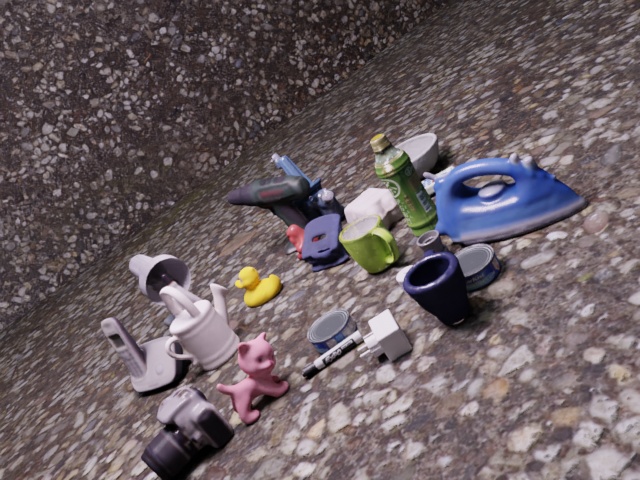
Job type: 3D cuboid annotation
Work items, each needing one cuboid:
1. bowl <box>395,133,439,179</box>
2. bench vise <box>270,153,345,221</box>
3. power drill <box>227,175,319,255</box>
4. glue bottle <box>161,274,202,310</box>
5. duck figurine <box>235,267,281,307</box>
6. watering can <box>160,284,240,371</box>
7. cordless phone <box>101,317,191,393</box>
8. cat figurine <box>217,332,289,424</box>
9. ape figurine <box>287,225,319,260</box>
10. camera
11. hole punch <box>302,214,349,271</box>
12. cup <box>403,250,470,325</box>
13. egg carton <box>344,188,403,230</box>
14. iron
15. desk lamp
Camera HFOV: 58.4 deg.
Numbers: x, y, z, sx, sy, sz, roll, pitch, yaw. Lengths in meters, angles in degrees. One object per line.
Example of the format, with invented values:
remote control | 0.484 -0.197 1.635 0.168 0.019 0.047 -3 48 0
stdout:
bowl | 0.229 -0.190 1.422 0.167 0.075 0.167 -29 21 13
bench vise | -0.029 -0.142 1.494 0.206 0.220 0.122 -9 32 48
power drill | -0.102 -0.069 1.460 0.229 0.209 0.076 -20 25 32
glue bottle | -0.320 0.148 1.358 0.078 0.173 0.037 -43 23 -21
duck figurine | -0.149 0.099 1.334 0.104 0.086 0.077 -25 23 23
watering can | -0.259 0.166 1.199 0.100 0.194 0.173 -19 26 34
cordless phone | -0.386 0.237 1.246 0.147 0.185 0.094 -23 24 27
cat figurine | -0.117 0.224 0.970 0.128 0.118 0.067 -42 22 -19
ape figurine | -0.047 0.002 1.387 0.076 0.092 0.078 -26 23 21
camera | -0.242 0.322 0.965 0.137 0.101 0.142 -45 23 -26
hole punch | 0.012 0.005 1.295 0.108 0.091 0.101 -19 26 34
cup | 0.186 0.074 0.880 0.091 0.095 0.118 -27 22 19
egg carton | 0.123 -0.067 1.317 0.107 0.069 0.150 -41 22 -16
iron | 0.306 -0.088 0.990 0.257 0.142 0.119 -15 28 41
desk lamp | -0.387 0.127 1.447 0.118 0.214 0.202 -45 23 -25
